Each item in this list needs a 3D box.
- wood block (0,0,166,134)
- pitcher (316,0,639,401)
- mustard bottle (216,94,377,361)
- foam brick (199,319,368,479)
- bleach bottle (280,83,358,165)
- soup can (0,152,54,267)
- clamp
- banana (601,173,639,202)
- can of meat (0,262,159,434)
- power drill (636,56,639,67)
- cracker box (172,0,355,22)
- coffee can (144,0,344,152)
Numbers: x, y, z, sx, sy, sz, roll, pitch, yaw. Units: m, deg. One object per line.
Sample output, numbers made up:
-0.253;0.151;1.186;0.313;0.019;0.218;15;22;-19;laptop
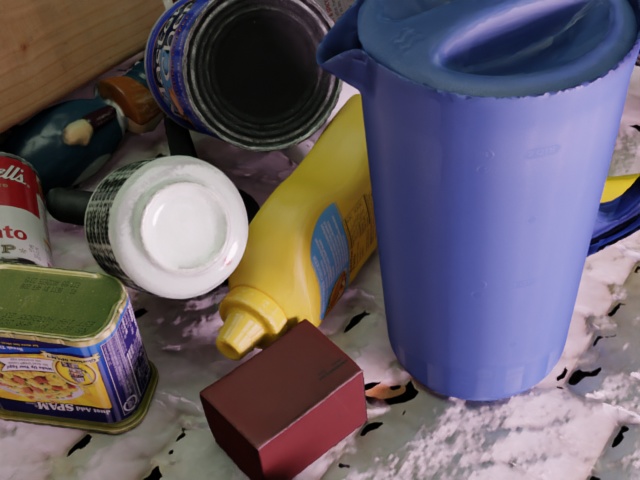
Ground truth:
-0.214;-0.151;0.788;0.091;0.090;0.205;-5;26;36;wood block
0.098;-0.026;0.567;0.149;0.243;0.144;31;56;30;pitcher
-0.005;0.001;0.656;0.058;0.096;0.191;19;51;23;mustard bottle
-0.019;0.094;0.597;0.078;0.051;0.053;-33;52;-24;foam brick
0.056;-0.155;0.750;0.251;0.068;0.102;-51;12;4;bleach bottle
-0.211;0.001;0.696;0.068;0.068;0.102;-14;49;-8;soup can
-0.091;-0.026;0.733;0.172;0.039;0.120;27;59;25;clamp
0.160;-0.028;0.712;0.198;0.037;0.069;-2;18;1;banana
-0.153;0.062;0.620;0.102;0.084;0.057;5;47;11;can of meat
0.226;-0.122;0.721;0.187;0.184;0.057;14;-1;-12;power drill
-0.008;-0.210;0.817;0.213;0.164;0.072;-18;44;-12;cracker box
-0.054;-0.115;0.704;0.102;0.103;0.140;-20;16;-14;coffee can
